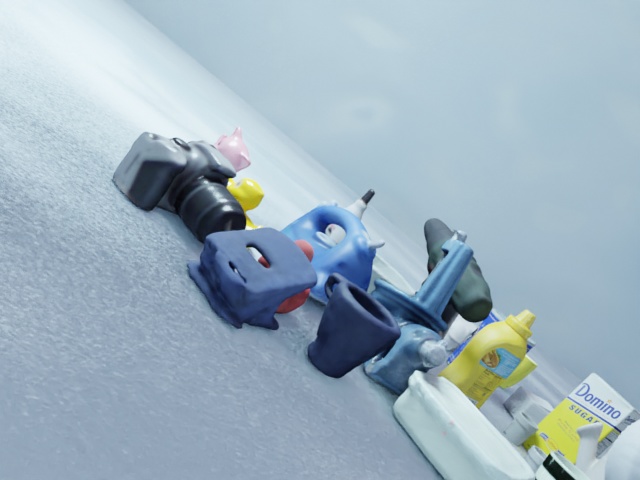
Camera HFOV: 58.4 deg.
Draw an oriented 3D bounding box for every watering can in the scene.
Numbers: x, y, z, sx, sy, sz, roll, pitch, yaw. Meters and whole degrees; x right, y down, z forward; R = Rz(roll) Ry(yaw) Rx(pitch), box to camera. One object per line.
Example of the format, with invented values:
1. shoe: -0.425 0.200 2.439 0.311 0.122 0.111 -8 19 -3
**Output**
1. watering can: 0.446 0.346 0.830 0.172 0.194 0.101 42 10 15

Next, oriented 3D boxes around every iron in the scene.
1. iron: 0.008 0.003 0.895 0.119 0.141 0.257 33 12 -34

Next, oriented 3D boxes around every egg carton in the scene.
1. egg carton: 0.308 0.211 1.272 0.151 0.069 0.107 30 14 -42

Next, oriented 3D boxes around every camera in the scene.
1. camera: -0.155 -0.063 0.715 0.136 0.100 0.144 46 12 32

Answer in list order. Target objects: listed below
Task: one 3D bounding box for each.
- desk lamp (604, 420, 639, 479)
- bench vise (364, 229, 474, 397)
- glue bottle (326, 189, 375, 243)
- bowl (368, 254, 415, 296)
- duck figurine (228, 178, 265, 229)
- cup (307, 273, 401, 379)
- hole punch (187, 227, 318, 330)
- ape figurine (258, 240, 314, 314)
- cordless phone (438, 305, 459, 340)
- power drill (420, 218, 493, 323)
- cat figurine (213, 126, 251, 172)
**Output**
1. desk lamp: 0.388 0.331 0.635 0.118 0.213 0.203 36 11 -20
2. bench vise: 0.151 0.096 0.779 0.122 0.219 0.207 33 12 -33
3. glue bottle: 0.042 -0.024 1.044 0.037 0.173 0.078 34 11 -28
4. bowl: 0.095 0.075 1.083 0.168 0.074 0.167 38 10 -8
5. duck figurine: -0.114 -0.046 0.830 0.104 0.086 0.078 42 10 13
6. cup: 0.023 0.101 0.659 0.092 0.095 0.117 27 16 -50
7. hole punch: -0.071 0.035 0.620 0.108 0.091 0.101 46 12 33
8. ape figurine: -0.040 0.040 0.704 0.077 0.092 0.076 41 10 8
9. cordless phone: 0.241 0.126 1.074 0.094 0.185 0.148 40 10 3
10. power drill: 0.177 0.086 0.949 0.076 0.208 0.229 33 12 -32
11. cat figurine: -0.165 -0.144 0.979 0.067 0.117 0.127 33 12 -31
